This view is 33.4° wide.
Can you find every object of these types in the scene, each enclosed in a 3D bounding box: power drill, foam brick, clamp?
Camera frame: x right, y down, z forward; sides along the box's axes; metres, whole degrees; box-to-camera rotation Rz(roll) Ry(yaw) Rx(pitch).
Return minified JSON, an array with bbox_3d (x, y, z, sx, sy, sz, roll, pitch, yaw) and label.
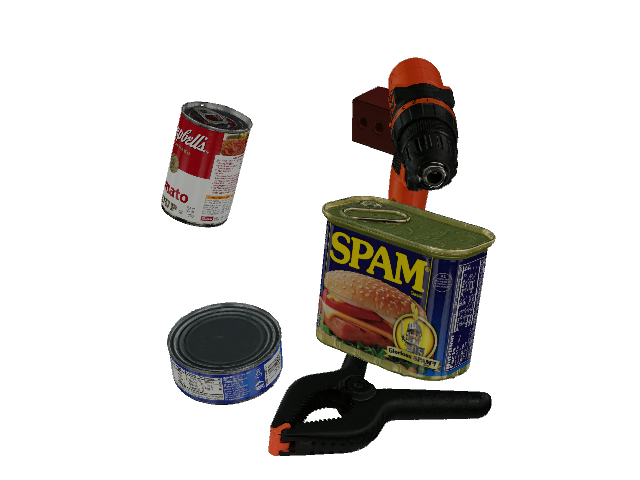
[{"bbox_3d":[0.080,-0.038,0.893,0.057,0.188,0.184,4,33,-1],"label":"power drill"},{"bbox_3d":[0.079,-0.133,1.191,0.078,0.053,0.051,22,37,34],"label":"foam brick"},{"bbox_3d":[0.043,0.147,0.972,0.165,0.036,0.209,27,37,32],"label":"clamp"}]

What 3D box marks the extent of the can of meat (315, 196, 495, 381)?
[{"bbox_3d":[0.046,0.028,0.633,0.102,0.084,0.057,19,23,35],"label":"can of meat"}]

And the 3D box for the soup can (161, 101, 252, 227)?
[{"bbox_3d":[-0.109,-0.072,1.014,0.068,0.102,0.068,14,24,-7],"label":"soup can"}]

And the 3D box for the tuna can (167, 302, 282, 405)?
[{"bbox_3d":[-0.071,0.085,0.806,0.086,0.034,0.086,-2,32,1],"label":"tuna can"}]
